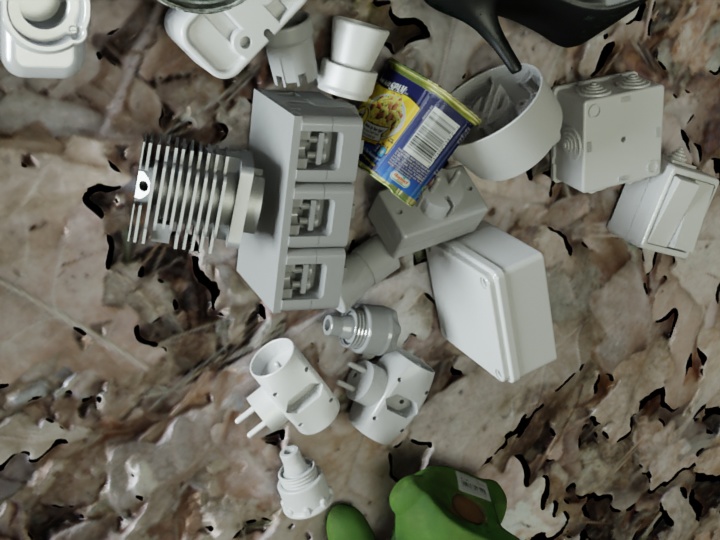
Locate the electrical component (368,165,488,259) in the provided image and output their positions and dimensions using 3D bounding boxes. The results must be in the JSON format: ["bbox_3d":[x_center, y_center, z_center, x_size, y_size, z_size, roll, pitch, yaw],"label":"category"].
[{"bbox_3d":[0.060,-0.057,0.869,0.083,0.047,0.075,-20,159,-24],"label":"electrical component"}]

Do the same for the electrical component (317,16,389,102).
[{"bbox_3d":[-0.006,-0.161,0.819,0.045,0.045,0.055,7,108,-28],"label":"electrical component"}]

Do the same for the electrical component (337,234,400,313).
[{"bbox_3d":[0.000,0.000,0.895,0.065,0.044,0.044,-35,122,-14],"label":"electrical component"}]

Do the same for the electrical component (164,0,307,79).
[{"bbox_3d":[-0.089,-0.187,0.759,0.095,0.059,0.054,-47,123,-1],"label":"electrical component"}]

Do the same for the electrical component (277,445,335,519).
[{"bbox_3d":[-0.053,0.184,0.947,0.048,0.048,0.062,-25,113,-15],"label":"electrical component"}]

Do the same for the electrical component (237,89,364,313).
[{"bbox_3d":[-0.045,-0.054,0.820,0.062,0.089,0.150,-2,112,-25],"label":"electrical component"}]

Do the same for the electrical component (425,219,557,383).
[{"bbox_3d":[0.111,0.023,0.918,0.056,0.109,0.108,-23,119,-19],"label":"electrical component"}]

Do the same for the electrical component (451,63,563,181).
[{"bbox_3d":[0.110,-0.121,0.862,0.099,0.099,0.064,-49,130,1],"label":"electrical component"}]

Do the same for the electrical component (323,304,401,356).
[{"bbox_3d":[0.000,0.050,0.914,0.062,0.043,0.043,8,108,-27],"label":"electrical component"}]

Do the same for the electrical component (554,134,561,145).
[{"bbox_3d":[0.133,-0.108,0.912,0.078,0.040,0.040,-36,122,-8],"label":"electrical component"}]

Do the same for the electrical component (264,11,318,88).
[{"bbox_3d":[-0.052,-0.164,0.800,0.040,0.040,0.046,-22,124,-16],"label":"electrical component"}]

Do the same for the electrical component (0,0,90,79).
[{"bbox_3d":[-0.210,-0.176,0.705,0.054,0.059,0.095,-3,113,-24],"label":"electrical component"}]

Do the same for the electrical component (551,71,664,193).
[{"bbox_3d":[0.218,-0.120,0.942,0.100,0.048,0.099,-14,117,-20],"label":"electrical component"}]

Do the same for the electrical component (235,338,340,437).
[{"bbox_3d":[-0.069,0.110,0.907,0.079,0.043,0.077,-38,122,-6],"label":"electrical component"}]

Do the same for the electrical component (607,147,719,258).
[{"bbox_3d":[0.284,-0.065,0.991,0.062,0.061,0.096,11,106,-29],"label":"electrical component"}]

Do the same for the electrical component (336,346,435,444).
[{"bbox_3d":[0.014,0.104,0.944,0.079,0.043,0.077,29,97,-32],"label":"electrical component"}]
